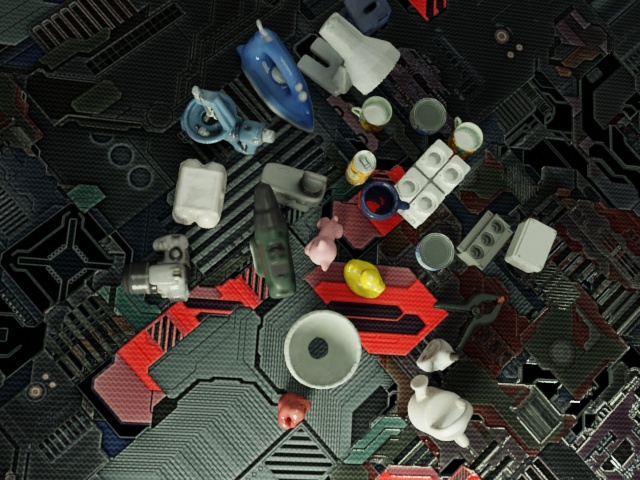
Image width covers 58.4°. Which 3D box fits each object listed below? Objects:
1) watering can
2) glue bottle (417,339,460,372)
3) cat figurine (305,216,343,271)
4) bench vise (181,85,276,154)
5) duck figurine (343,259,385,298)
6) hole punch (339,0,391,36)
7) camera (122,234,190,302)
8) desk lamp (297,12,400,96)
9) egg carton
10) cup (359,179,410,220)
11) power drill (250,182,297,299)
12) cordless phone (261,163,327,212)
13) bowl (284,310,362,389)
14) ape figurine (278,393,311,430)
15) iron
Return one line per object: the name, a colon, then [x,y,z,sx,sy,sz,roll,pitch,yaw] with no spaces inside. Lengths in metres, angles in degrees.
watering can: [0.253,0.363,1.202,0.173,0.194,0.101,30,78,-2]
glue bottle: [0.263,0.251,1.233,0.037,0.173,0.078,40,78,0]
cat figurine: [0.012,0.005,1.264,0.067,0.117,0.128,24,78,-4]
bench vise: [-0.198,-0.270,1.225,0.207,0.219,0.121,-2,81,-9]
duck figurine: [0.103,0.084,1.281,0.104,0.086,0.077,41,78,0]
hole punch: [0.115,-0.560,1.386,0.109,0.091,0.101,-41,88,-12]
camera: [-0.345,0.061,1.210,0.137,0.100,0.143,-2,81,-9]
desk lamp: [0.061,-0.408,1.290,0.203,0.213,0.118,34,78,-2]
egg carton: [-0.264,-0.103,1.265,0.107,0.069,0.150,7,80,-7]
cup: [0.140,-0.081,1.309,0.118,0.095,0.092,11,79,-7]
power drill: [-0.104,0.011,1.199,0.076,0.208,0.230,-13,83,-10]
cordless phone: [-0.053,-0.133,1.242,0.147,0.185,0.094,14,79,-6]
bowl: [0.003,0.237,1.247,0.167,0.074,0.167,1,81,-8]
ape figurine: [-0.054,0.361,1.209,0.078,0.092,0.076,-21,84,-11]
iron: [-0.081,-0.372,1.300,0.119,0.141,0.258,-34,87,-12]
